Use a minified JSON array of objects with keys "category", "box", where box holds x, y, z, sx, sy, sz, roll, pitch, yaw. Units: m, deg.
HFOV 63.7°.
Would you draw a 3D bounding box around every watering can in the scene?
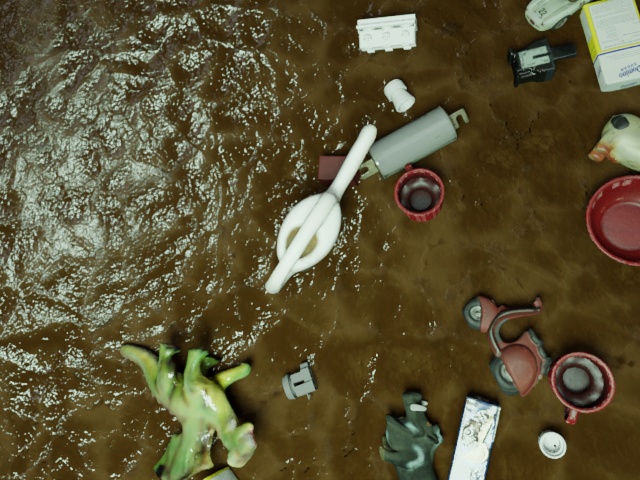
[{"category":"watering can","box":[0.003,-0.049,0.976,0.104,0.349,0.223,33,-5,0]}]

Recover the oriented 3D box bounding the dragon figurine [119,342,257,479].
[{"category":"dragon figurine","box":[-0.271,0.332,0.988,0.409,0.247,0.120,-3,-24,32]}]
